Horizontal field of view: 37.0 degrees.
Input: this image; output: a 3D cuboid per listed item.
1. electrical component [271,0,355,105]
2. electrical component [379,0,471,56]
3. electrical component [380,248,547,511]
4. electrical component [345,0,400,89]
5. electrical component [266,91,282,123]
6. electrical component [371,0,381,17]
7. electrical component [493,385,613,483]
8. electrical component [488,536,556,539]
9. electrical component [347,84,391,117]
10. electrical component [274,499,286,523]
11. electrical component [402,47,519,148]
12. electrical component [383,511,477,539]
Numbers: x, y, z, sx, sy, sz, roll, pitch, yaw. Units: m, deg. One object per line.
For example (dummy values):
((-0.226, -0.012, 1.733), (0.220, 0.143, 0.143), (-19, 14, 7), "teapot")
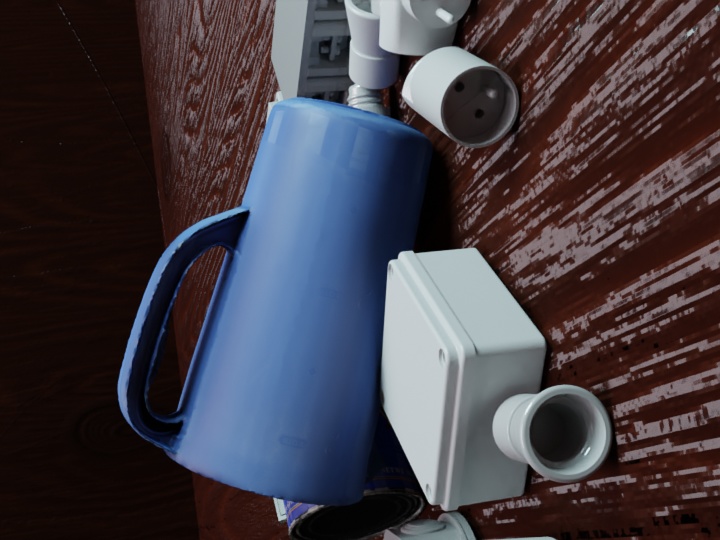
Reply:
((-0.022, -0.189, 0.792), (0.150, 0.062, 0.089), (102, 157, -49), "electrical component")
((0.039, -0.160, 0.609), (0.079, 0.043, 0.077), (-122, 30, -59), "electrical component")
((0.054, 0.059, 0.609), (0.108, 0.056, 0.108), (-119, 27, -56), "electrical component")
((0.011, -0.155, 0.726), (0.065, 0.044, 0.044), (93, 163, -48), "electrical component")
((-0.043, -0.099, 0.907), (0.061, 0.061, 0.096), (105, 155, -53), "electrical component")
((0.023, -0.189, 0.665), (0.044, 0.044, 0.065), (-120, 24, -57), "electrical component")
((0.089, 0.077, 0.519), (0.065, 0.044, 0.044), (149, 114, -79), "electrical component")
((0.079, 0.184, 0.546), (0.099, 0.064, 0.099), (174, 90, -75), "electrical component")
((0.006, -0.103, 0.763), (0.040, 0.040, 0.078), (177, 88, -75), "electrical component")
((-0.047, 0.180, 1.020), (0.063, 0.079, 0.121), (67, -178, -47), "electrical component")
((0.051, -0.098, 0.588), (0.081, 0.043, 0.043), (-125, 33, -63), "electrical component")
((0.049, 0.199, 0.694), (0.080, 0.051, 0.080), (174, 90, -75), "electrical component")
